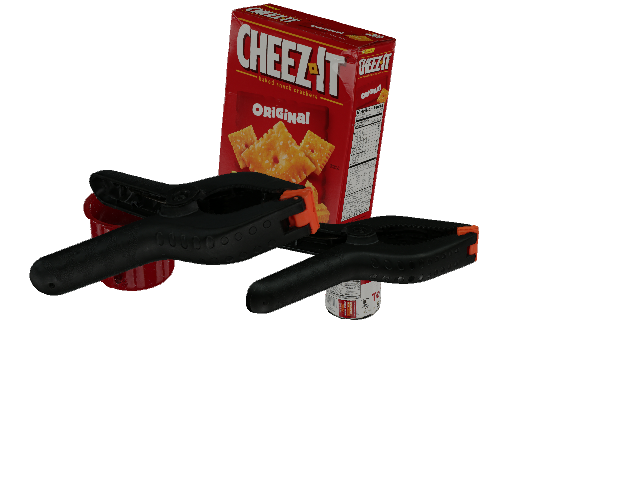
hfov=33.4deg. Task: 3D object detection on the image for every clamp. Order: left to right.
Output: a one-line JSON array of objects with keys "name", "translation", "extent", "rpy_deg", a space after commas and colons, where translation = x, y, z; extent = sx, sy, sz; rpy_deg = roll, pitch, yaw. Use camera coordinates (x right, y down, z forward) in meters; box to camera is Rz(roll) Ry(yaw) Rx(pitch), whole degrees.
[{"name": "clamp", "translation": [-0.090, -0.006, 0.646], "extent": [0.172, 0.039, 0.120], "rpy_deg": [-1, 40, 23]}, {"name": "clamp", "translation": [0.023, 0.005, 0.870], "extent": [0.209, 0.036, 0.165], "rpy_deg": [-7, 25, -16]}]

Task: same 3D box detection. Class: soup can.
[{"name": "soup can", "translation": [0.037, 0.033, 1.241], "extent": [0.068, 0.102, 0.068], "rpy_deg": [-1, 31, 0]}]

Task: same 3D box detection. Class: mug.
[{"name": "mug", "translation": [-0.193, 0.004, 1.074], "extent": [0.093, 0.081, 0.117], "rpy_deg": [7, 32, 8]}]

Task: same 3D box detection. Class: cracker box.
[{"name": "cracker box", "translation": [-0.021, -0.118, 1.095], "extent": [0.164, 0.214, 0.071], "rpy_deg": [22, 29, 30]}]
